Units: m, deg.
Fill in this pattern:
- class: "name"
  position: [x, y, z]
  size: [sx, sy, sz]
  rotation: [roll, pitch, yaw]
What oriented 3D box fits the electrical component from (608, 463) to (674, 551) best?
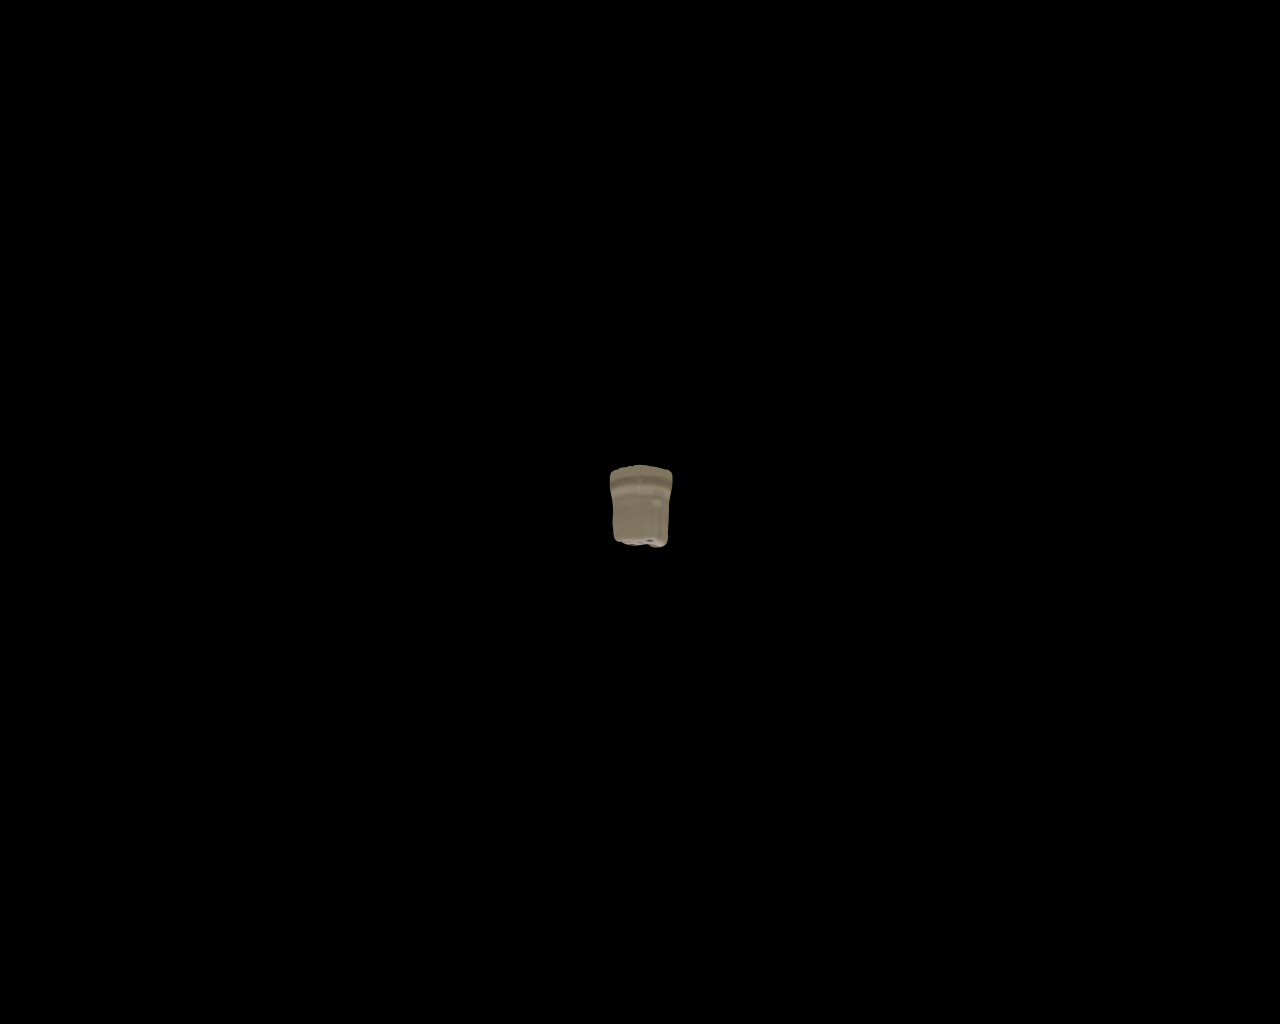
- class: "electrical component"
  position: [0.001, -0.003, 0.650]
  size: [0.040, 0.046, 0.040]
  rotation: [0, -14, 0]
